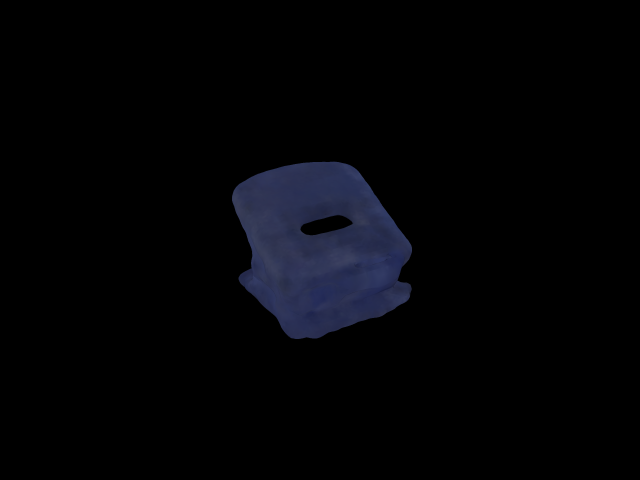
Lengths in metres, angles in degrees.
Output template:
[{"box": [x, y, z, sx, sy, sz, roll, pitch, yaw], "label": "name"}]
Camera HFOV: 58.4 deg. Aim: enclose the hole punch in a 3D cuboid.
[{"box": [0.004, 0.001, 0.400, 0.109, 0.091, 0.100, -15, 30, -28], "label": "hole punch"}]
